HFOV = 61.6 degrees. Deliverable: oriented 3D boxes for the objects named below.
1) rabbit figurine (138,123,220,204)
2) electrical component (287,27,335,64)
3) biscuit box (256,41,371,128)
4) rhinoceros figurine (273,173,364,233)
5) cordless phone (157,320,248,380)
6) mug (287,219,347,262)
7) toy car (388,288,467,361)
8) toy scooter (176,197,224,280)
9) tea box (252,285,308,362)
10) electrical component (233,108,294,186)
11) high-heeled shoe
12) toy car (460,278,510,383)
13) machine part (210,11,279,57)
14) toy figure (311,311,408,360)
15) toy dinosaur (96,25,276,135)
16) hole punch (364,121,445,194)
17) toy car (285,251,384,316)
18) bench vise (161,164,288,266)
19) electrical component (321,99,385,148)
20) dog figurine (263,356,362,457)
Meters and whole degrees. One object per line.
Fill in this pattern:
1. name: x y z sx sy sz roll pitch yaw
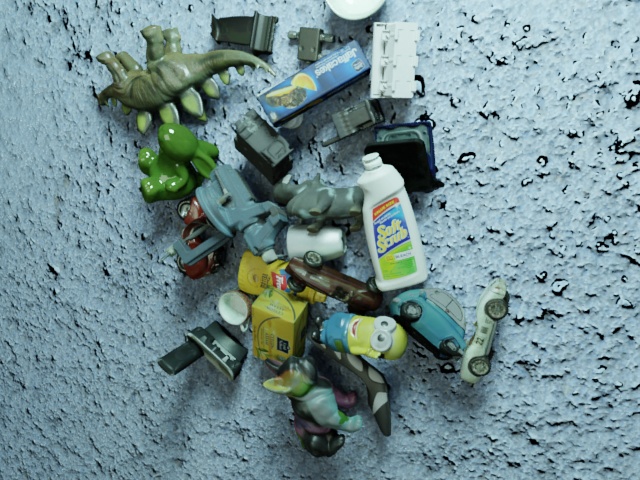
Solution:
1. rabbit figurine: -0.282 -0.157 1.077 0.159 0.121 0.170 7 145 -18
2. electrical component: -0.018 -0.358 0.992 0.094 0.021 0.063 14 109 18
3. biscuit box: -0.010 -0.274 0.952 0.203 0.063 0.059 -29 92 4
4. rhinoceros figurine: 0.004 -0.076 1.012 0.190 0.112 0.073 5 149 9
5. cordless phone: -0.254 0.264 1.166 0.147 0.184 0.088 41 111 8
6. mug: -0.002 -0.003 1.057 0.107 0.080 0.109 -3 66 15
7. toy car: 0.210 0.141 0.981 0.162 0.109 0.103 38 76 16
8. toy scooter: -0.242 0.000 1.154 0.135 0.075 0.183 5 101 20
9. tea box: -0.083 0.184 1.105 0.098 0.068 0.169 20 133 18
10. electrical component: -0.107 -0.170 1.024 0.058 0.134 0.115 -42 82 -13
11. high-heeled shoe: 0.060 0.278 1.083 0.145 0.086 0.248 -11 82 6
12. toy car: 0.297 0.162 0.968 0.056 0.073 0.201 15 109 18
13. machine part: -0.148 -0.395 1.026 0.139 0.039 0.084 15 105 18
14. toy figure: 0.076 0.177 1.008 0.180 0.089 0.082 -1 80 33
15. toy dinosaur: -0.297 -0.322 1.079 0.472 0.105 0.198 -9 108 34
16. hole punch: 0.147 -0.146 0.955 0.142 0.092 0.115 -2 131 20
17. toy car: 0.029 0.089 1.033 0.202 0.053 0.089 24 129 -17
18. bench vise: -0.189 -0.018 1.051 0.241 0.129 0.223 -33 90 8
19. electrical component: 0.053 -0.211 0.975 0.119 0.075 0.047 -18 98 28
20. dog figurine: -0.035 0.329 1.093 0.219 0.108 0.191 32 113 -15
